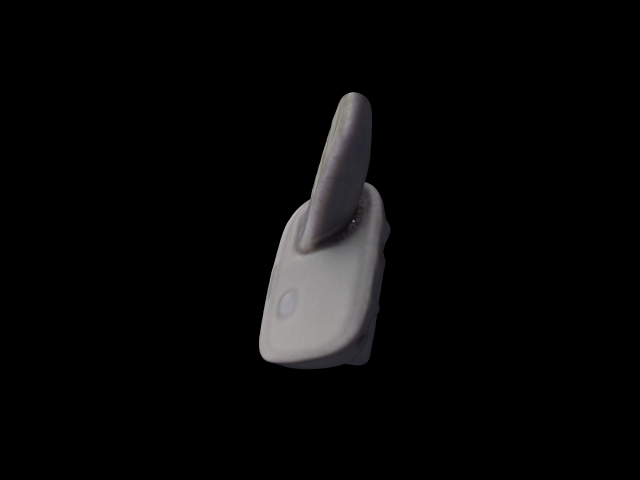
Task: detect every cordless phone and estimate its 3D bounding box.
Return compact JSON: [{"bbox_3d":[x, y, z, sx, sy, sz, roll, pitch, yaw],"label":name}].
[{"bbox_3d":[0.004,0.001,0.400,0.094,0.185,0.147,5,59,4],"label":"cordless phone"}]
